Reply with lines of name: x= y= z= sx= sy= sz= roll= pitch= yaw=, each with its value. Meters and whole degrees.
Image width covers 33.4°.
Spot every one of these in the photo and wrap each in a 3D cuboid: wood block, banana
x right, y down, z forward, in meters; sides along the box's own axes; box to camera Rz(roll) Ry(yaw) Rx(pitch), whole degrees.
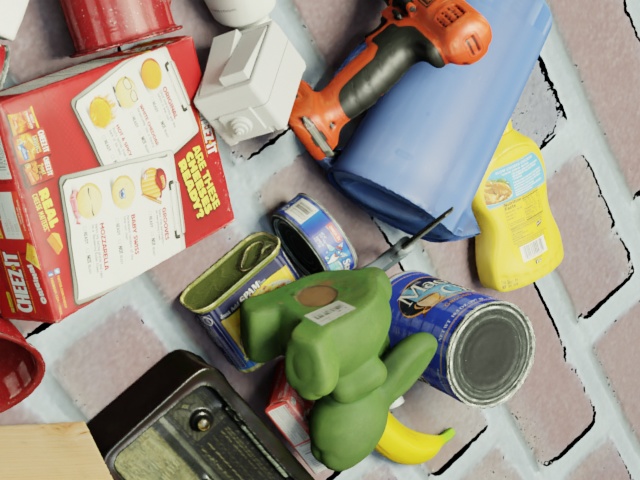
wood block: x=-0.282 y=0.209 z=0.844 sx=0.205 sy=0.091 sz=0.090 roll=2 pitch=113 yaw=-30
banana: x=0.062 y=0.175 z=1.076 sx=0.197 sy=0.037 sz=0.069 roll=43 pitch=52 yaw=-31

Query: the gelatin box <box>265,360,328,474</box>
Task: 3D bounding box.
gelatin box: x=-0.011 y=0.162 z=1.002 sx=0.030 sy=0.073 sz=0.089 roll=-26 pitch=112 yaw=23

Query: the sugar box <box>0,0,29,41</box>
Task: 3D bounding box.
sugar box: x=-0.248 y=-0.250 z=0.806 sx=0.093 sy=0.048 sz=0.176 roll=21 pitch=93 yaw=-31

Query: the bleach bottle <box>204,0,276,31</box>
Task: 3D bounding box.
bleach bottle: x=-0.106 y=-0.267 z=0.863 sx=0.068 sy=0.103 sz=0.250 roll=-43 pitch=126 yaw=-21

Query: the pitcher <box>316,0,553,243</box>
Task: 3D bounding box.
pitcher: x=0.108 y=-0.132 z=0.993 sx=0.149 sy=0.145 sz=0.243 roll=37 pitch=77 yaw=-42

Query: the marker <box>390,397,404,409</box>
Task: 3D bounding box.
marker: x=0.049 y=0.107 z=1.040 sx=0.020 sy=0.020 sz=0.121 roll=-26 pitch=92 yaw=-23

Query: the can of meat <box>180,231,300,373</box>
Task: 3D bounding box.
can of meat: x=-0.061 y=0.057 z=0.967 sx=0.102 sy=0.058 sz=0.084 roll=-41 pitch=119 yaw=-16

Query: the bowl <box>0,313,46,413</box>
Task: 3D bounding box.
bowl: x=-0.295 y=0.087 z=0.813 sx=0.161 sy=0.162 sz=0.055 roll=1 pitch=55 yaw=-30

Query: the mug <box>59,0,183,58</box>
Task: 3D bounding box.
mug: x=-0.158 y=-0.199 z=0.849 sx=0.117 sy=0.093 sz=0.081 roll=-34 pitch=114 yaw=-54

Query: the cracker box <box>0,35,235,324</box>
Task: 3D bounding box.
cracker box: x=-0.171 y=-0.053 z=0.829 sx=0.213 sy=0.072 sz=0.164 roll=-35 pitch=119 yaw=-50

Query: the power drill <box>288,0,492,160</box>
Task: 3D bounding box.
power drill: x=0.037 y=-0.168 z=0.934 sx=0.187 sy=0.184 sz=0.057 roll=-38 pitch=129 yaw=3

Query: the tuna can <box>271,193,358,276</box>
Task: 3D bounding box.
tuna can: x=-0.006 y=0.001 z=0.969 sx=0.033 sy=0.086 sz=0.086 roll=-38 pitch=116 yaw=-16

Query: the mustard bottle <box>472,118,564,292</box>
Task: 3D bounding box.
mustard bottle: x=0.188 y=-0.050 z=1.085 sx=0.096 sy=0.058 sz=0.191 roll=-25 pitch=112 yaw=-24

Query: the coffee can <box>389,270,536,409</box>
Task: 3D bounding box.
coffee can: x=0.123 y=0.093 z=1.029 sx=0.102 sy=0.140 sz=0.103 roll=-6 pitch=103 yaw=-29

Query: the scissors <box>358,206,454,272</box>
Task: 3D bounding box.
scissors: x=0.057 y=0.018 z=0.957 sx=0.096 sy=0.202 sz=0.016 roll=-33 pitch=84 yaw=-13

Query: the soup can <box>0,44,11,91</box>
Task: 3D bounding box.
soup can: x=-0.291 y=-0.133 z=0.791 sx=0.102 sy=0.069 sz=0.068 roll=21 pitch=89 yaw=-30
